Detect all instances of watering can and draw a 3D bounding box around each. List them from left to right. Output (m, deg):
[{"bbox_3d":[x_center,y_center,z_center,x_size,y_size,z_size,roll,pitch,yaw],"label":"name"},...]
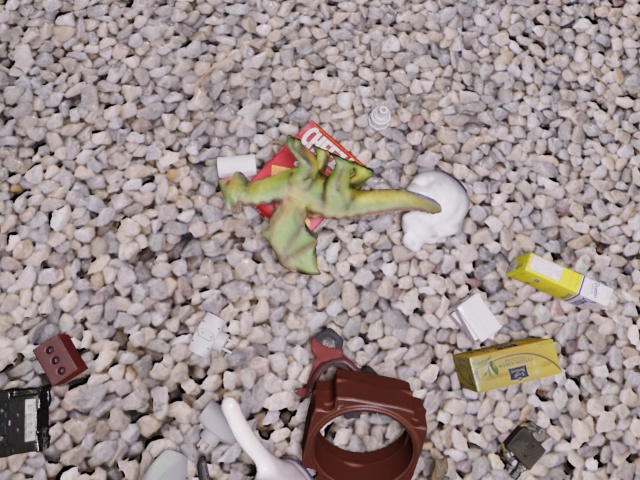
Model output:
[{"bbox_3d":[-0.076,0.419,0.852,0.104,0.223,0.351,-17,79,11],"label":"watering can"}]

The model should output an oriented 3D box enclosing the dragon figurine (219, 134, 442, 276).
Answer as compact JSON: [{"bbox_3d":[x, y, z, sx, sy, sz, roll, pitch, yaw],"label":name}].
[{"bbox_3d":[0.003,-0.049,0.975,0.410,0.122,0.242,25,94,0],"label":"dragon figurine"}]

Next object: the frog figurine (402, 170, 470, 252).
[{"bbox_3d":[0.220,-0.058,1.041,0.162,0.122,0.136,-45,104,-23],"label":"frog figurine"}]
